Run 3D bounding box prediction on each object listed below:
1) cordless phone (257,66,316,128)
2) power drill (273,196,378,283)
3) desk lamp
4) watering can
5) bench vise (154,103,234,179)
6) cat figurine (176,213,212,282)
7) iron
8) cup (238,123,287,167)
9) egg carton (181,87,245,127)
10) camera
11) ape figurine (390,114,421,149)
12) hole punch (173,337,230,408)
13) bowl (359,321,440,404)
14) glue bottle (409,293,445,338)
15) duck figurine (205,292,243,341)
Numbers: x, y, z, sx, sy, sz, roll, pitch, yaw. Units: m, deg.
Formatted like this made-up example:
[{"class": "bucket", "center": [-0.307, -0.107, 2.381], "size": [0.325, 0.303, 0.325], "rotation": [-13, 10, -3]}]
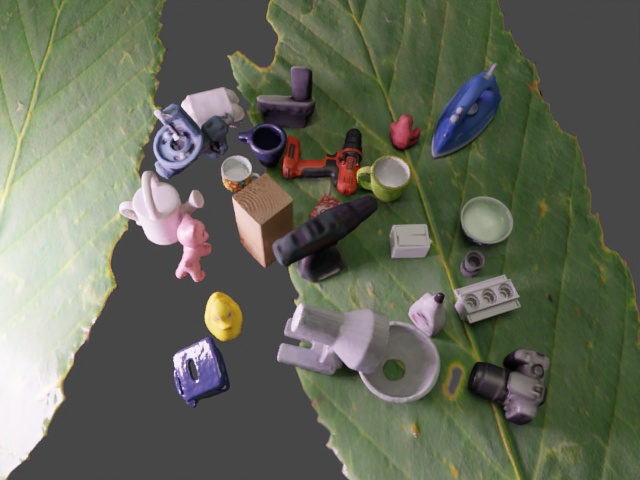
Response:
[{"class": "cordless phone", "center": [-0.083, -0.368, 1.407], "size": [0.147, 0.185, 0.094], "rotation": [0, 63, -3]}, {"class": "power drill", "center": [0.011, 0.004, 1.210], "size": [0.230, 0.208, 0.075], "rotation": [-26, 67, -15]}, {"class": "desk lamp", "center": [0.021, 0.193, 1.112], "size": [0.203, 0.213, 0.118], "rotation": [12, 63, 3]}, {"class": "watering can", "center": [-0.344, -0.079, 1.242], "size": [0.173, 0.194, 0.100], "rotation": [-24, 66, -14]}, {"class": "bench vise", "center": [-0.305, -0.259, 1.321], "size": [0.121, 0.220, 0.208], "rotation": [33, 66, 13]}, {"class": "cat figurine", "center": [-0.279, 0.011, 1.242], "size": [0.067, 0.118, 0.128], "rotation": [6, 63, 0]}, {"class": "iron", "center": [0.366, -0.327, 1.435], "size": [0.118, 0.141, 0.259], "rotation": [34, 66, 14]}, {"class": "cup", "center": [-0.137, -0.222, 1.381], "size": [0.117, 0.095, 0.092], "rotation": [8, 63, 1]}, {"class": "egg carton", "center": [-0.270, -0.322, 1.439], "size": [0.150, 0.069, 0.107], "rotation": [-18, 65, -12]}, {"class": "camera", "center": [0.379, 0.279, 1.151], "size": [0.136, 0.101, 0.143], "rotation": [20, 64, 7]}, {"class": "ape figurine", "center": [0.212, -0.278, 1.429], "size": [0.077, 0.092, 0.076], "rotation": [31, 66, 13]}, {"class": "hole punch", "center": [-0.238, 0.262, 1.133], "size": [0.101, 0.091, 0.108], "rotation": [-18, 65, -12]}, {"class": "bowl", "center": [0.154, 0.255, 1.166], "size": [0.167, 0.075, 0.167], "rotation": [1, 63, -2]}, {"class": "glue bottle", "center": [0.228, 0.142, 1.172], "size": [0.037, 0.173, 0.078], "rotation": [-38, 70, -19]}, {"class": "duck figurine", "center": [-0.204, 0.151, 1.193], "size": [0.077, 0.086, 0.104], "rotation": [-17, 65, -11]}]
